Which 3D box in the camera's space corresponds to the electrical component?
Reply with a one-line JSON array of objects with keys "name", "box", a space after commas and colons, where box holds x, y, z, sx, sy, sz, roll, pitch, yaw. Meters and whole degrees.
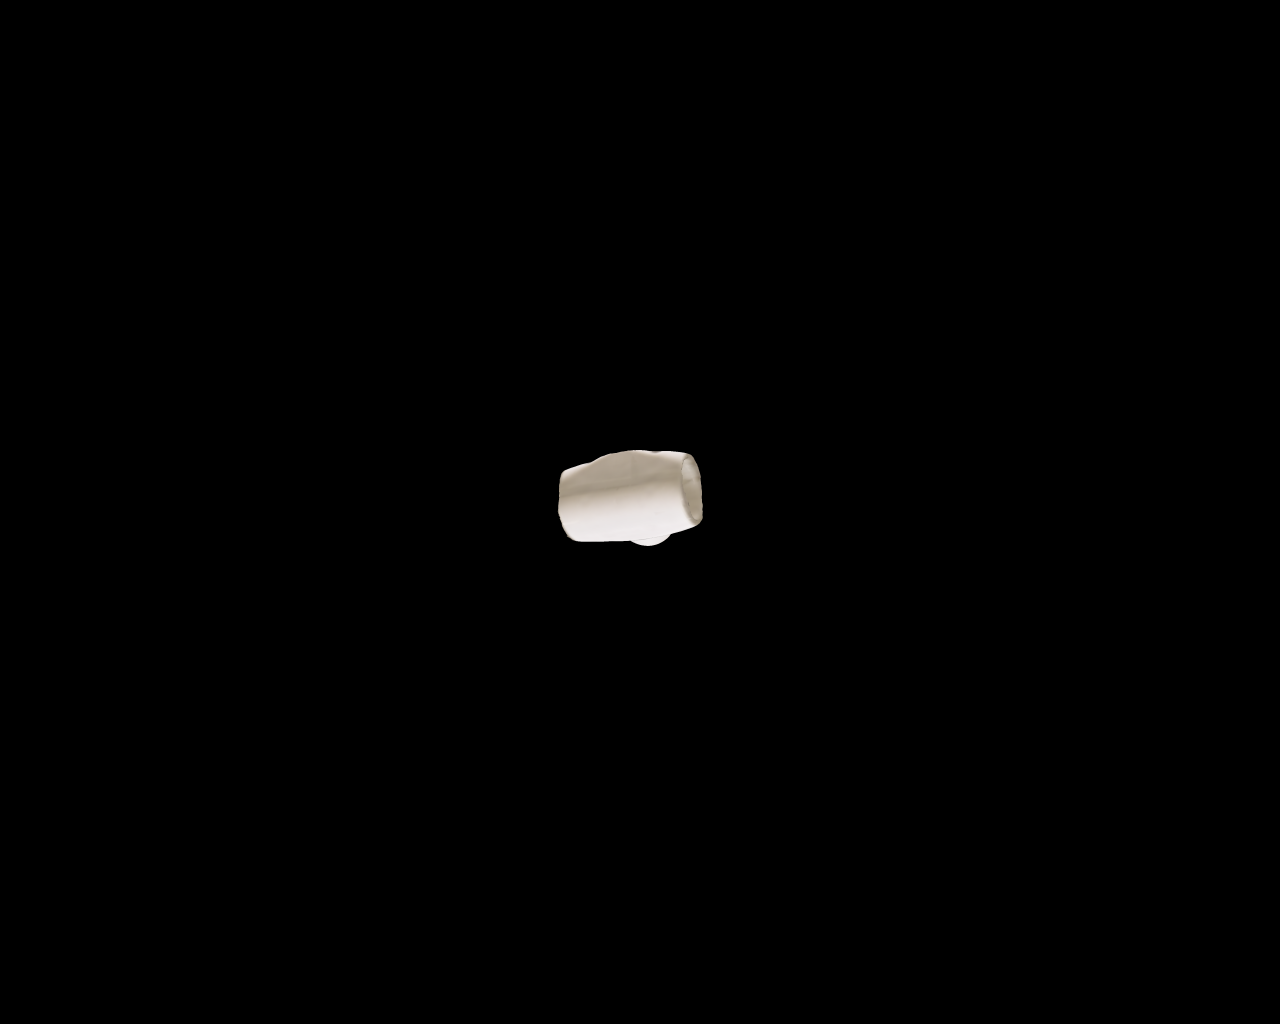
[{"name": "electrical component", "box": [0.001, -0.003, 0.650, 0.077, 0.044, 0.079, -8, -23, 18]}]
